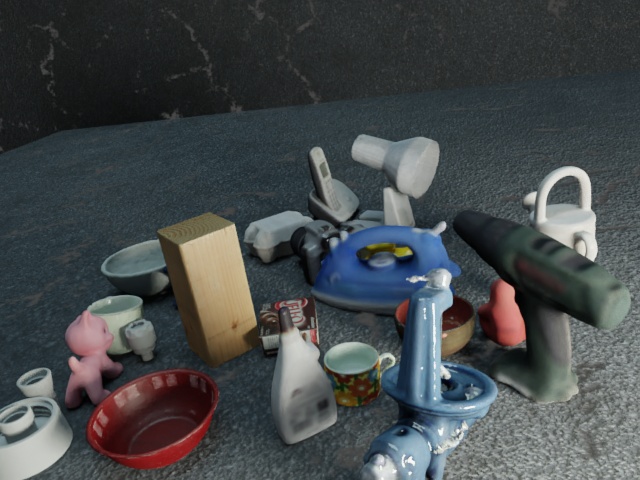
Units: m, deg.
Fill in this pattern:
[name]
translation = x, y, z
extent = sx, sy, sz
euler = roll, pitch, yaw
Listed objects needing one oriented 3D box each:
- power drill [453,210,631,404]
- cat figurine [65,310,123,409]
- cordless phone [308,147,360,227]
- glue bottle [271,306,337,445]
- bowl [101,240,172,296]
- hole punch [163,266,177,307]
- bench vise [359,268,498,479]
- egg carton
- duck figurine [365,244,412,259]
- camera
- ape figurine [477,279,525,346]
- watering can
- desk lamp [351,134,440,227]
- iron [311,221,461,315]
[power drill]
translation = 0.254, 0.081, 0.698
extent = 0.076, 0.209, 0.228
euler = -22, 26, -29
[cat figurine]
translation = -0.342, 0.163, 0.841
extent = 0.067, 0.118, 0.127
euler = -10, 23, -2
[cordless phone]
translation = 0.024, -0.133, 1.320
extent = 0.094, 0.185, 0.148
euler = 1, 25, 22
[glue bottle]
translation = -0.027, 0.154, 0.675
extent = 0.078, 0.173, 0.037
euler = -18, 25, -21
[bowl]
translation = -0.337, 0.063, 1.132
extent = 0.167, 0.075, 0.167
euler = -7, 23, 3
[hole punch]
translation = -0.219, 0.068, 1.055
extent = 0.108, 0.091, 0.101
euler = 1, 25, 23
[bench vise]
translation = 0.111, 0.152, 0.568
extent = 0.121, 0.220, 0.208
euler = -1, 24, 19
[egg carton]
translation = -0.082, -0.010, 1.218
extent = 0.151, 0.069, 0.107
euler = -21, 26, -27
[duck figurine]
translation = 0.126, 0.016, 1.058
extent = 0.104, 0.086, 0.077
euler = -9, 23, -1
[camera]
translation = 0.010, 0.004, 1.110
extent = 0.143, 0.101, 0.136
euler = -20, 25, -24
[ape figurine]
translation = 0.262, 0.097, 0.810
extent = 0.077, 0.092, 0.076
euler = 3, 26, 26
[watering can]
translation = 0.383, -0.026, 0.923
extent = 0.101, 0.194, 0.172
euler = -21, 26, -27
[desk lamp]
translation = 0.147, -0.114, 1.193
extent = 0.202, 0.214, 0.118
euler = 8, 28, 34
[iron]
translation = 0.096, 0.037, 0.949
extent = 0.257, 0.141, 0.119
euler = -1, 24, 19
